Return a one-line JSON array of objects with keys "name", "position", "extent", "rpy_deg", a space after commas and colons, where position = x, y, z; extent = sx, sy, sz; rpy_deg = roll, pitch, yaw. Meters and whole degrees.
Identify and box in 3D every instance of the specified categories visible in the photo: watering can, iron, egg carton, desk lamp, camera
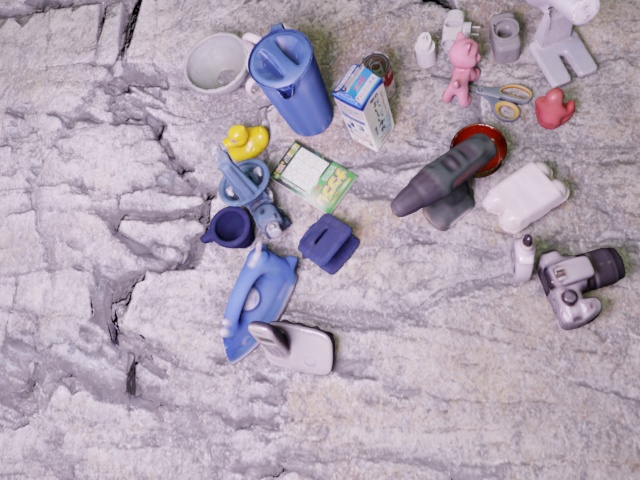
[{"name": "watering can", "position": [-0.112, -0.407, 1.286], "extent": [0.100, 0.194, 0.173], "rpy_deg": [11, 76, 18]}, {"name": "iron", "position": [-0.147, 0.125, 1.156], "extent": [0.118, 0.142, 0.258], "rpy_deg": [20, 79, 20]}, {"name": "egg carton", "position": [0.400, -0.084, 1.120], "extent": [0.150, 0.069, 0.107], "rpy_deg": [-35, 68, 2]}, {"name": "desk lamp", "position": [0.480, -0.451, 1.137], "extent": [0.118, 0.214, 0.203], "rpy_deg": [-23, 69, 7]}, {"name": "camera", "position": [0.479, 0.074, 1.033], "extent": [0.136, 0.101, 0.143], "rpy_deg": [-19, 69, 8]}]

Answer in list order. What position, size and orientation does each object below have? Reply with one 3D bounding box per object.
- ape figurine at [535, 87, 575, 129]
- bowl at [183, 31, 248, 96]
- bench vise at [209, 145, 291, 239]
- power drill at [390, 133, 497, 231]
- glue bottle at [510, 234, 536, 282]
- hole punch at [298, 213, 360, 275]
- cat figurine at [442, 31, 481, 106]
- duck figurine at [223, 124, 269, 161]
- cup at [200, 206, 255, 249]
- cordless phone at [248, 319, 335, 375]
[{"name": "ape figurine", "position": [0.469, -0.271, 1.149], "extent": [0.077, 0.092, 0.076], "rpy_deg": [32, 83, 21]}, {"name": "bowl", "position": [-0.238, -0.412, 1.385], "extent": [0.167, 0.075, 0.167], "rpy_deg": [-4, 72, 13]}, {"name": "bench vise", "position": [-0.138, -0.107, 1.185], "extent": [0.207, 0.220, 0.121], "rpy_deg": [37, 85, 22]}, {"name": "power drill", "position": [0.237, -0.095, 1.090], "extent": [0.229, 0.209, 0.075], "rpy_deg": [-42, 68, -1]}, {"name": "glue bottle", "position": [0.370, 0.022, 1.038], "extent": [0.037, 0.173, 0.078], "rpy_deg": [-4, 72, 14]}, {"name": "hole punch", "position": [0.011, 0.004, 1.181], "extent": [0.101, 0.091, 0.109], "rpy_deg": [37, 85, 22]}, {"name": "cat figurine", "position": [0.299, -0.367, 1.209], "extent": [0.067, 0.118, 0.128], "rpy_deg": [15, 77, 19]}, {"name": "duck figurine", "position": [-0.173, -0.234, 1.306], "extent": [0.104, 0.086, 0.077], "rpy_deg": [-28, 68, 5]}, {"name": "cup", "position": [-0.190, -0.011, 1.236], "extent": [0.117, 0.095, 0.091], "rpy_deg": [-24, 69, 6]}, {"name": "cordless phone", "position": [-0.053, 0.196, 1.086], "extent": [0.147, 0.185, 0.094], "rpy_deg": [6, 74, 16]}]
